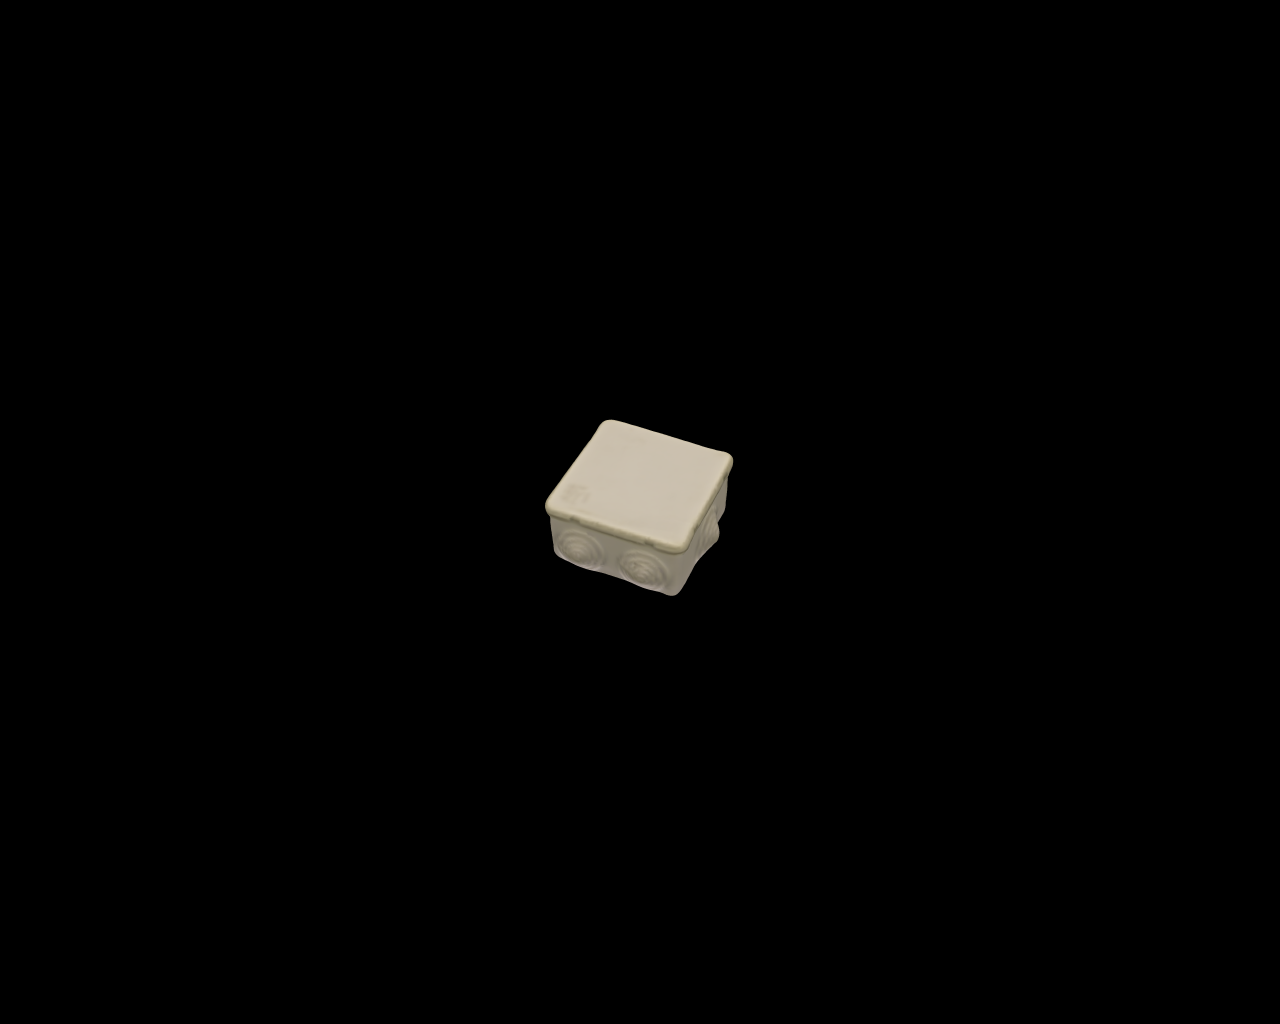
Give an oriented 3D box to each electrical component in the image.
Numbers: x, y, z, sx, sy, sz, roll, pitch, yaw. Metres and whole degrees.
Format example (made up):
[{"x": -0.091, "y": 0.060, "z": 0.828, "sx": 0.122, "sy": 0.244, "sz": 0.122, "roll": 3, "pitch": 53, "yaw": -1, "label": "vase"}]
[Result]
[{"x": 0.001, "y": -0.003, "z": 0.650, "sx": 0.100, "sy": 0.048, "sz": 0.100, "roll": 17, "pitch": 48, "yaw": 16, "label": "electrical component"}]
